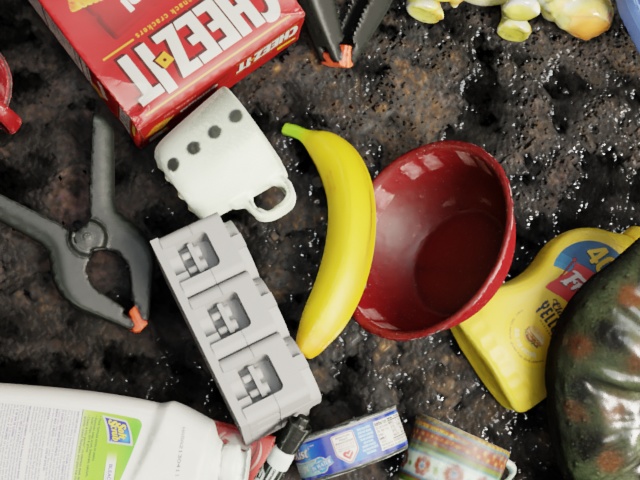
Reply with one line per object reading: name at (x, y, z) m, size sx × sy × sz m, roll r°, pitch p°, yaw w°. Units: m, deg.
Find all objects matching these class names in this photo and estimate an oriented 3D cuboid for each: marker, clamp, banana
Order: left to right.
clamp at (-0.174, -0.011, 0.824) m, size 0.120 × 0.039 × 0.171 m, roll -39°, pitch 94°, yaw -5°
marker at (-0.040, 0.177, 0.770) m, size 0.020 × 0.020 × 0.121 m, roll 29°, pitch 103°, yaw -2°
banana at (0.011, -0.007, 0.825) m, size 0.070 × 0.037 × 0.198 m, roll -14°, pitch 64°, yaw 22°
clamp at (0.032, -0.246, 0.858) m, size 0.164 × 0.036 × 0.210 m, roll -8°, pitch 105°, yaw -33°

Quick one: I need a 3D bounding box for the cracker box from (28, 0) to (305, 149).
cracker box at (-0.140, -0.208, 0.838) m, size 0.164 × 0.072 × 0.214 m, roll -37°, pitch 88°, yaw -10°

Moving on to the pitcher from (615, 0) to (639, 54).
pitcher at (0.345, -0.145, 0.856) m, size 0.149 × 0.144 × 0.243 m, roll -25°, pitch 88°, yaw 20°

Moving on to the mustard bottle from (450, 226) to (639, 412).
mustard bottle at (0.202, 0.046, 0.847) m, size 0.191 × 0.058 × 0.096 m, roll -34°, pitch 91°, yaw -10°

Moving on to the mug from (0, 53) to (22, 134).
mug at (-0.277, -0.119, 0.805) m, size 0.117 × 0.081 × 0.093 m, roll 38°, pitch 80°, yaw 0°

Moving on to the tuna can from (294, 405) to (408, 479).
tuna can at (0.022, 0.153, 0.798) m, size 0.086 × 0.086 × 0.034 m, roll -18°, pitch 82°, yaw -9°

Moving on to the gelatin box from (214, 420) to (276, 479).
gelatin box at (-0.079, 0.183, 0.811) m, size 0.073 × 0.030 × 0.089 m, roll 15°, pitch 81°, yaw -4°

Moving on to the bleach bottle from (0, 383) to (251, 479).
bleach bottle at (-0.177, 0.160, 0.769) m, size 0.251 × 0.068 × 0.102 m, roll 6°, pitch 80°, yaw 2°

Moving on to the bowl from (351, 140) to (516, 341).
bowl at (0.091, 0.008, 0.815) m, size 0.055 × 0.162 × 0.162 m, roll 29°, pitch 77°, yaw -41°
